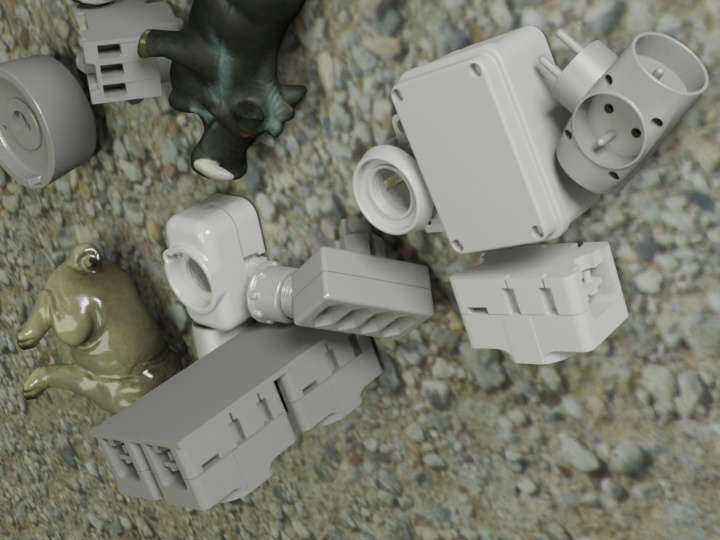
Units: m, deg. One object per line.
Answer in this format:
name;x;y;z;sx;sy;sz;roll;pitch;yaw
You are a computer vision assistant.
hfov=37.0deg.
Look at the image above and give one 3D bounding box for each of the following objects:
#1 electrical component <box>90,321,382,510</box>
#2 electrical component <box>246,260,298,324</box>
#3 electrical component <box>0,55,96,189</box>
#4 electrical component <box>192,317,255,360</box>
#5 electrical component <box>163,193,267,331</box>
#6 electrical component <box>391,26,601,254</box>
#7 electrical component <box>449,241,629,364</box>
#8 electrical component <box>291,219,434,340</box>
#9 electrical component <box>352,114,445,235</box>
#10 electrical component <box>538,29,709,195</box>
electrical component;-0.083;0.098;0.779;0.105;0.186;0.060;-3;113;46
electrical component;-0.051;0.019;0.808;0.062;0.048;0.048;8;121;33
electrical component;-0.269;-0.129;0.910;0.108;0.060;0.108;24;131;32
electrical component;-0.109;0.060;0.884;0.055;0.055;0.047;7;117;42
electrical component;-0.112;-0.004;0.839;0.054;0.059;0.095;12;124;39
electrical component;0.076;-0.071;0.610;0.078;0.057;0.113;-9;109;47
electrical component;0.108;0.020;0.645;0.089;0.050;0.055;-2;114;45
electrical component;0.000;0.000;0.728;0.047;0.083;0.075;-41;46;50
electrical component;0.033;-0.056;0.663;0.058;0.057;0.078;-2;114;45
electrical component;0.126;-0.092;0.557;0.079;0.044;0.077;45;139;12
